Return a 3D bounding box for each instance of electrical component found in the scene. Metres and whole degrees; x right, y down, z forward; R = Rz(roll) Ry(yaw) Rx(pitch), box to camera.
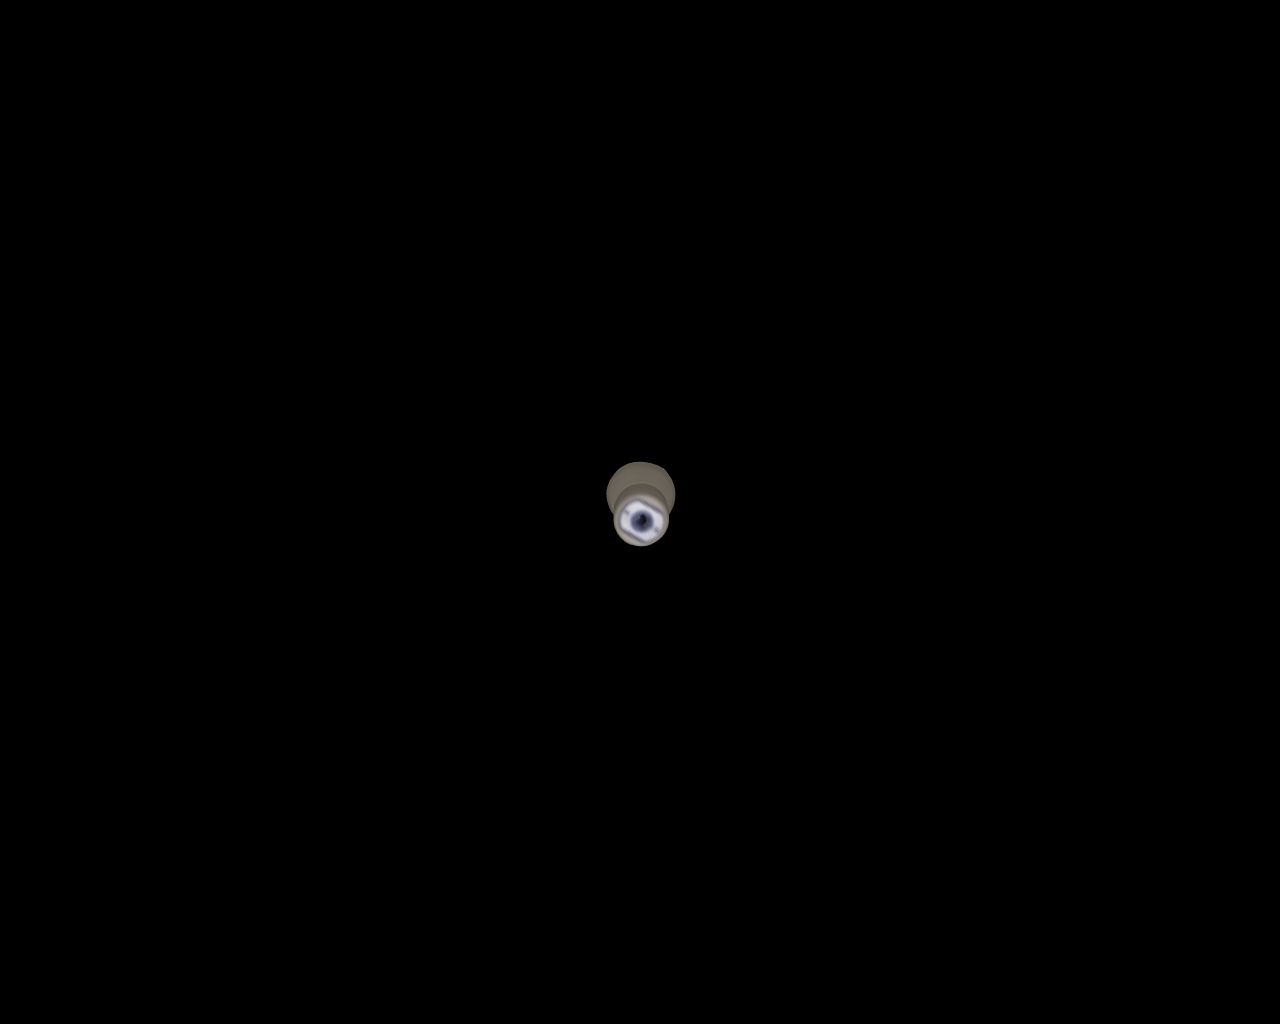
[{"bbox_3d":[0.001,-0.003,0.650,0.044,0.044,0.065,0,16,0],"label":"electrical component"}]
